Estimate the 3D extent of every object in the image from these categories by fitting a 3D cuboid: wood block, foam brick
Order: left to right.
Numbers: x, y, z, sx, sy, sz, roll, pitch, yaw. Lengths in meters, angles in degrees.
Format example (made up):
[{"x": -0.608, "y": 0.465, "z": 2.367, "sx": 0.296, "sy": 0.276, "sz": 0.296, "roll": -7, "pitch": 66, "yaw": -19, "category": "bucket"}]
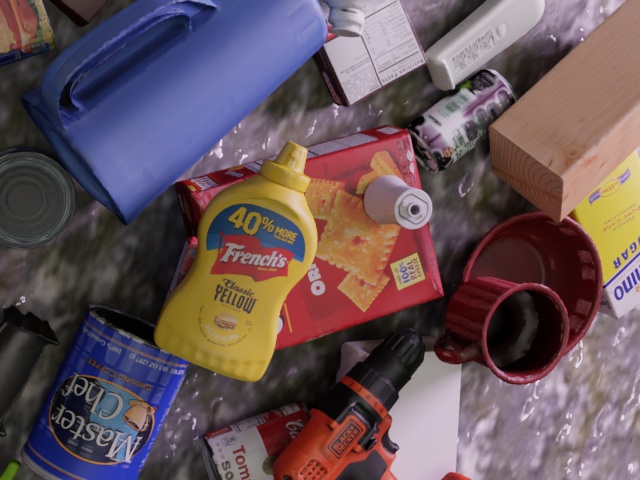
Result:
[{"x": -0.190, "y": -0.222, "z": 0.876, "sx": 0.053, "sy": 0.051, "sz": 0.078, "roll": 39, "pitch": 86, "yaw": -22, "category": "foam brick"}, {"x": 0.266, "y": -0.128, "z": 1.018, "sx": 0.206, "sy": 0.091, "sz": 0.090, "roll": -43, "pitch": 154, "yaw": -11, "category": "wood block"}]

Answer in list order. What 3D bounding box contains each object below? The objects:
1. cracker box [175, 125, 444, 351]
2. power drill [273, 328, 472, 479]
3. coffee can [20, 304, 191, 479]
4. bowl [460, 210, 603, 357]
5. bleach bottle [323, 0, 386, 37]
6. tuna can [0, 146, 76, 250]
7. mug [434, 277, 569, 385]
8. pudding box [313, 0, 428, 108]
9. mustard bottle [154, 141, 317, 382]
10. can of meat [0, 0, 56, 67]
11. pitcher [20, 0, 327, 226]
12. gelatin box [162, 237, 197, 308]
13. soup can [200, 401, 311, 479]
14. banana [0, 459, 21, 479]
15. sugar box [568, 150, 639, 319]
[{"x": -0.006, "y": 0.001, "z": 0.976, "sx": 0.213, "sy": 0.072, "sz": 0.164, "roll": -17, "pitch": 105, "yaw": -16, "category": "cracker box"}, {"x": 0.071, "y": 0.199, "z": 0.985, "sx": 0.184, "sy": 0.057, "sz": 0.187, "roll": -47, "pitch": 110, "yaw": -11, "category": "power drill"}, {"x": -0.182, "y": 0.140, "z": 0.922, "sx": 0.102, "sy": 0.103, "sz": 0.140, "roll": 24, "pitch": 91, "yaw": -23, "category": "coffee can"}, {"x": 0.200, "y": 0.046, "z": 1.068, "sx": 0.162, "sy": 0.055, "sz": 0.162, "roll": -4, "pitch": 102, "yaw": -19, "category": "bowl"}, {"x": 0.046, "y": -0.299, "z": 0.916, "sx": 0.102, "sy": 0.068, "sz": 0.251, "roll": 9, "pitch": 88, "yaw": -27, "category": "bleach bottle"}, {"x": -0.250, "y": -0.035, "z": 0.900, "sx": 0.086, "sy": 0.034, "sz": 0.086, "roll": -4, "pitch": 102, "yaw": -19, "category": "tuna can"}, {"x": 0.158, "y": 0.084, "z": 0.982, "sx": 0.117, "sy": 0.082, "sz": 0.093, "roll": -25, "pitch": 106, "yaw": -18, "category": "mug"}, {"x": 0.035, "y": -0.191, "z": 0.972, "sx": 0.090, "sy": 0.039, "sz": 0.113, "roll": -30, "pitch": 111, "yaw": -13, "category": "pudding box"}, {"x": -0.056, "y": 0.012, "z": 0.858, "sx": 0.096, "sy": 0.058, "sz": 0.192, "roll": 23, "pitch": 95, "yaw": -8, "category": "mustard bottle"}, {"x": -0.269, "y": -0.186, "z": 0.853, "sx": 0.083, "sy": 0.058, "sz": 0.102, "roll": -22, "pitch": 108, "yaw": -18, "category": "can of meat"}, {"x": -0.115, "y": -0.139, "z": 0.874, "sx": 0.242, "sy": 0.149, "sz": 0.145, "roll": -41, "pitch": 110, "yaw": -12, "category": "pitcher"}, {"x": -0.091, "y": 0.050, "z": 0.906, "sx": 0.073, "sy": 0.030, "sz": 0.089, "roll": 18, "pitch": 100, "yaw": -14, "category": "gelatin box"}, {"x": -0.054, "y": 0.199, "z": 0.999, "sx": 0.102, "sy": 0.069, "sz": 0.068, "roll": -17, "pitch": 106, "yaw": -15, "category": "soup can"}, {"x": -0.356, "y": 0.231, "z": 0.912, "sx": 0.197, "sy": 0.037, "sz": 0.069, "roll": -6, "pitch": 99, "yaw": -18, "category": "banana"}, {"x": 0.301, "y": -0.016, "z": 1.099, "sx": 0.093, "sy": 0.048, "sz": 0.176, "roll": -32, "pitch": 108, "yaw": -11, "category": "sugar box"}]
